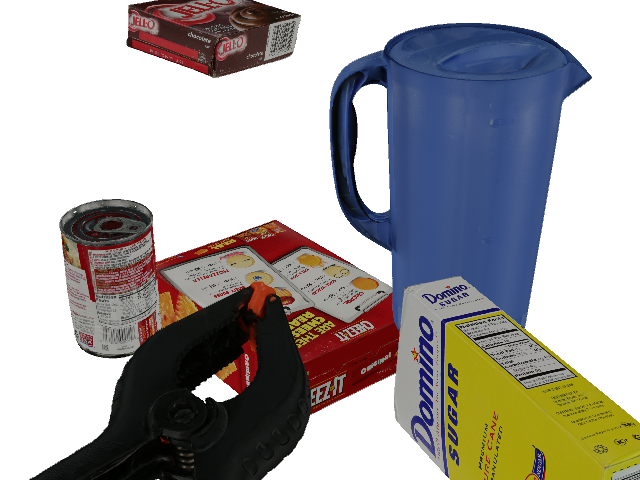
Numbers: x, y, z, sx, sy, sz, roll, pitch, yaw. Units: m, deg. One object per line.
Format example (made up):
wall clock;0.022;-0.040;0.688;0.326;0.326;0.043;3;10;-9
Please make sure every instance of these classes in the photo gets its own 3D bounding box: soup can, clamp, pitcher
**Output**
soup can;-0.156;0.029;0.804;0.068;0.102;0.068;0;29;0
clamp;-0.044;0.084;0.405;0.120;0.039;0.171;24;49;17
pitcher;0.101;-0.036;0.816;0.149;0.243;0.144;24;36;38

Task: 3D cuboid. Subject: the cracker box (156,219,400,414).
cracker box;-0.038;0.069;0.986;0.163;0.072;0.214;-20;36;-37

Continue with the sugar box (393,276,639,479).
sugar box;0.099;0.099;0.554;0.048;0.093;0.176;-11;28;-27

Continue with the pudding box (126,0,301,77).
pudding box;-0.084;-0.167;0.847;0.090;0.039;0.113;24;28;26
